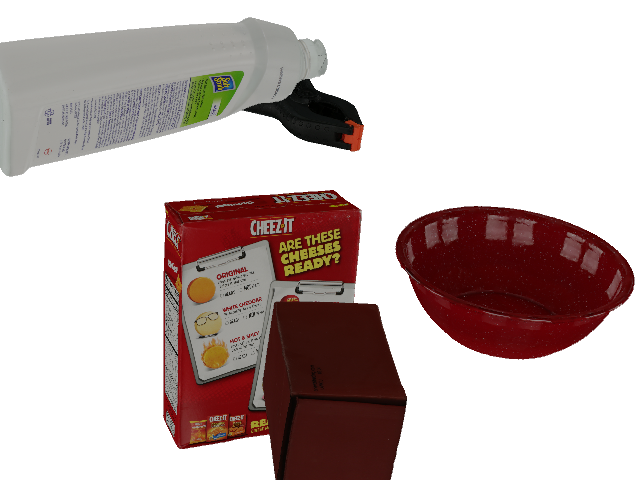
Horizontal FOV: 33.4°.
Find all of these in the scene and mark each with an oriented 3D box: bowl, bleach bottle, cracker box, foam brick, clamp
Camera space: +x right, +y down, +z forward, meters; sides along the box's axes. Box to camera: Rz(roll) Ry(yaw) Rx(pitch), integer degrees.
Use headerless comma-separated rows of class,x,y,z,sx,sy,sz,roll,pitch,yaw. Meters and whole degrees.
bowl,0.130,0.034,0.738,0.162,0.055,0.162,3,28,-2
bleach bottle,-0.115,-0.115,0.792,0.250,0.068,0.103,-12,-24,-23
cracker box,-0.056,0.068,0.956,0.164,0.214,0.072,-5,21,-22
foam brick,0.004,0.069,0.490,0.053,0.051,0.078,4,28,-9
clamp,-0.029,-0.136,1.096,0.120,0.039,0.172,-21,38,-28
